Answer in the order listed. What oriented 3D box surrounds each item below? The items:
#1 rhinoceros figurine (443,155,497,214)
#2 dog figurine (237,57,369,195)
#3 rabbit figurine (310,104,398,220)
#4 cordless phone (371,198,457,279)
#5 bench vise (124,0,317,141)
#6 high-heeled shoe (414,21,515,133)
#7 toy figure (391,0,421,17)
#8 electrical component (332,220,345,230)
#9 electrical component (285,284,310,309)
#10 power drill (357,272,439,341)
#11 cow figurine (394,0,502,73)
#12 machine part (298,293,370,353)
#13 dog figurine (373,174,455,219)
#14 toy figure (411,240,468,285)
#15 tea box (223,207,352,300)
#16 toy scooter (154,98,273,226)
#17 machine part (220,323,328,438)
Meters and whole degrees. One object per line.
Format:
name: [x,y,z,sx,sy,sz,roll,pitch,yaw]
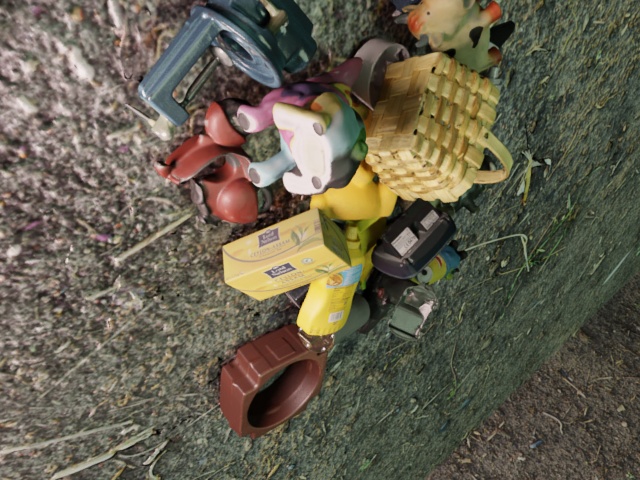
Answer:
rhinoceros figurine: [0.288,-0.104,1.118,0.190,0.073,0.112,-37,132,-13]
dog figurine: [0.014,-0.153,0.662,0.219,0.192,0.108,-41,129,-37]
rabbit figurine: [0.033,-0.122,0.820,0.162,0.122,0.173,-2,110,-34]
cordless phone: [0.143,0.013,0.952,0.146,0.089,0.184,-44,178,-20]
bench vise: [-0.113,-0.216,0.554,0.240,0.129,0.223,-54,144,-3]
high-heeled shoe: [0.251,-0.240,0.887,0.249,0.145,0.086,-36,-176,3]
toy figure: [0.167,-0.347,0.781,0.154,0.058,0.064,-12,100,-38]
electrical component: [-0.001,-0.003,0.908,0.045,0.078,0.102,-49,158,-42]
electrical component: [-0.040,0.075,0.929,0.048,0.075,0.119,-43,147,-10]
power drill: [0.154,0.127,1.089,0.086,0.207,0.232,27,98,-8]
cow figurine: [0.182,-0.289,0.746,0.127,0.085,0.194,-34,156,7]
machine part: [0.031,0.155,1.033,0.243,0.079,0.079,-17,136,-62]
dog figurine: [0.147,-0.095,0.970,0.190,0.121,0.172,-1,128,-25]
toy figure: [0.254,0.062,1.219,0.180,0.082,0.089,-22,134,-35]
tea box: [-0.050,0.025,0.811,0.170,0.068,0.098,-21,149,22]
toy scooter: [-0.136,-0.083,0.687,0.135,0.075,0.183,-31,137,-24]
machine part: [-0.091,0.271,1.044,0.201,0.087,0.201,-20,134,-34]
